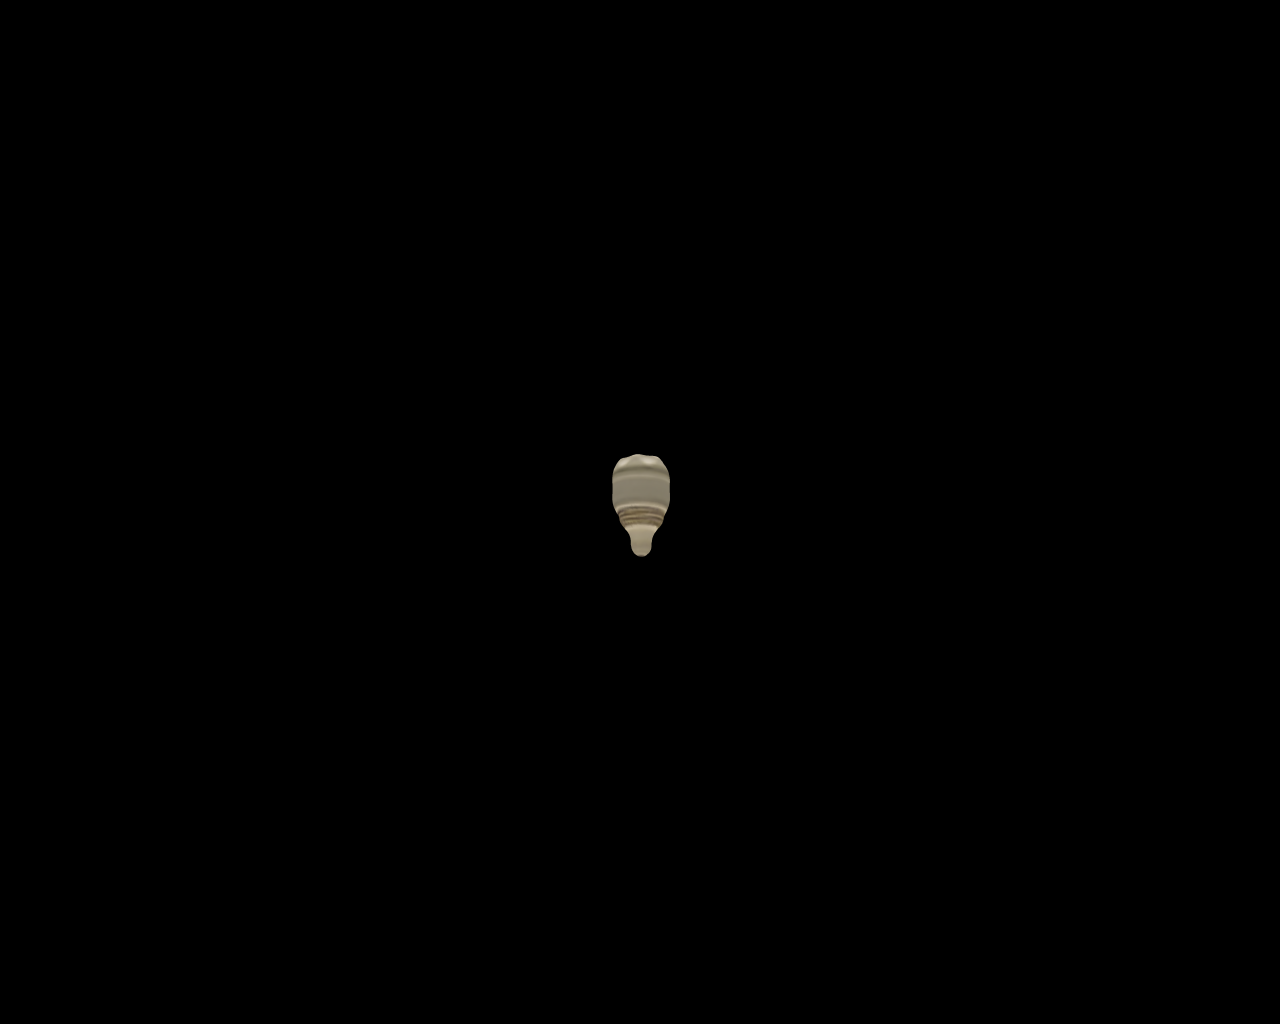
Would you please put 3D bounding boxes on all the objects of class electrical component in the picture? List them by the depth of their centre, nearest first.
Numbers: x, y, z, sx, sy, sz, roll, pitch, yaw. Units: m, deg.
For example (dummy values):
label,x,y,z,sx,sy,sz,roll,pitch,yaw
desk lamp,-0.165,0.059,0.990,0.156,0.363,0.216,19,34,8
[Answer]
label,x,y,z,sx,sy,sz,roll,pitch,yaw
electrical component,0.001,-0.003,0.650,0.035,0.061,0.035,0,-15,0
